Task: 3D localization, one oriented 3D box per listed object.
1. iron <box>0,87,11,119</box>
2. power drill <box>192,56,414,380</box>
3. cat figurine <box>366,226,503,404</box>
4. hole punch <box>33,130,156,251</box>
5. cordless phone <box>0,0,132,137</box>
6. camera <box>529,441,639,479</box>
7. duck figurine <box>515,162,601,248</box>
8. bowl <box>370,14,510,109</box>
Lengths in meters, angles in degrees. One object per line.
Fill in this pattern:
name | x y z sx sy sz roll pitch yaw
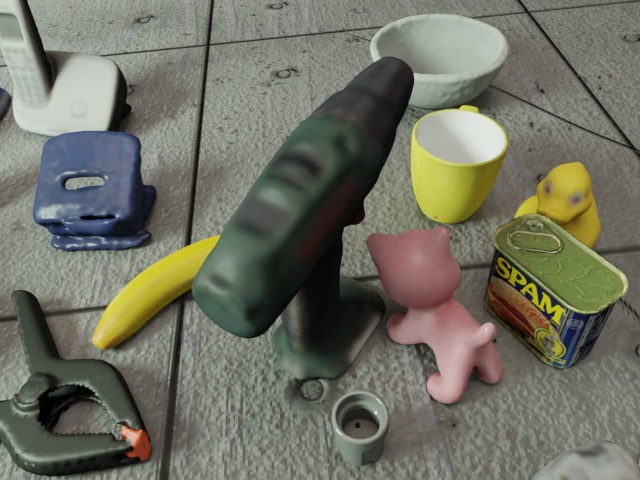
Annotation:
iron | -0.496 -0.163 0.680 0.118 0.142 0.258 15 49 19
power drill | 0.004 0.002 0.433 0.075 0.209 0.230 22 52 24
cat figurine | 0.090 0.045 0.447 0.067 0.118 0.127 -25 49 -18
hole punch | -0.229 -0.050 0.584 0.108 0.091 0.101 -3 46 3
cordless phone | -0.317 -0.215 0.684 0.147 0.185 0.094 7 47 12
camera | 0.140 0.196 0.309 0.137 0.101 0.143 -15 47 -10
duck figurine | 0.227 -0.034 0.534 0.077 0.086 0.105 26 54 27
bowl | 0.146 -0.215 0.721 0.167 0.075 0.167 -2 46 3
